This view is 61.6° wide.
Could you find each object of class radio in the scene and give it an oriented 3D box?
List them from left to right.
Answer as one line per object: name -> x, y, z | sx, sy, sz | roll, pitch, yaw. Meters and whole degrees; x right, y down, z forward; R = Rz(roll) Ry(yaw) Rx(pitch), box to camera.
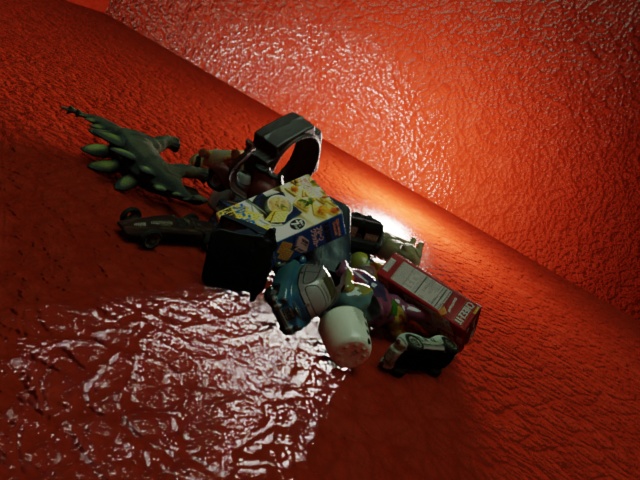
radio -> -0.002, -0.004, 1.180 | 0.131, 0.073, 0.230 | 23, 45, -21

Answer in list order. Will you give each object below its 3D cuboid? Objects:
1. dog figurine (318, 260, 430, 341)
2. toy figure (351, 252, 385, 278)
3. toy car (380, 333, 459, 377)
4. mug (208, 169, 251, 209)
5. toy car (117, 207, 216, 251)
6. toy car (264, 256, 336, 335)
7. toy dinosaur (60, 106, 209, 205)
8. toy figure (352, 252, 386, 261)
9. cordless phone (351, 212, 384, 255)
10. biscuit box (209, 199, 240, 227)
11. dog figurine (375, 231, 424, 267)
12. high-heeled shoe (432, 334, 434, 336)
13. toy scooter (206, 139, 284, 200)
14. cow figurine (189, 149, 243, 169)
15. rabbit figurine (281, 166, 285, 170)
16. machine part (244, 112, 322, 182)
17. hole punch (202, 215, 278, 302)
dog figurine -> 0.110, 0.140, 1.042 | 0.219, 0.108, 0.192 | 29, 13, -11
toy figure -> 0.144, 0.085, 1.299 | 0.180, 0.082, 0.089 | 15, 11, -27
toy car -> 0.189, 0.214, 1.009 | 0.201, 0.073, 0.056 | 13, 27, -42
mug -> -0.207, -0.114, 1.256 | 0.081, 0.107, 0.110 | 25, 15, -9
toy car -> -0.272, -0.022, 0.988 | 0.089, 0.053, 0.202 | 44, 21, 31
toy car -> -0.027, 0.088, 0.924 | 0.162, 0.103, 0.109 | -67, 135, -71
toy dinosaur -> -0.401, -0.187, 1.169 | 0.472, 0.105, 0.198 | 35, 21, 33
toy figure -> 0.139, 0.066, 1.368 | 0.154, 0.064, 0.058 | 23, 7, -17
cordless phone -> 0.082, -0.043, 1.379 | 0.146, 0.088, 0.184 | 12, 22, -14
biscuit box -> -0.157, -0.050, 1.231 | 0.063, 0.059, 0.202 | 38, 19, 25
dog figurine -> 0.170, 0.020, 1.463 | 0.190, 0.121, 0.172 | 23, 7, -13
high-heeled shoe -> 0.249, 0.163, 1.312 | 0.145, 0.086, 0.249 | -27, 31, -32
toy scooter -> -0.146, -0.137, 1.165 | 0.184, 0.135, 0.075 | 30, 16, -3
cow figurine -> -0.253, -0.196, 1.376 | 0.195, 0.085, 0.127 | 5, 4, 27
rabbit figurine -> -0.110, -0.116, 1.465 | 0.170, 0.121, 0.159 | -6, 42, -32
machine part -> -0.089, -0.196, 1.329 | 0.087, 0.200, 0.201 | 38, 53, 24
hole punch -> -0.140, 0.025, 0.943 | 0.116, 0.142, 0.092 | 13, 16, -11
